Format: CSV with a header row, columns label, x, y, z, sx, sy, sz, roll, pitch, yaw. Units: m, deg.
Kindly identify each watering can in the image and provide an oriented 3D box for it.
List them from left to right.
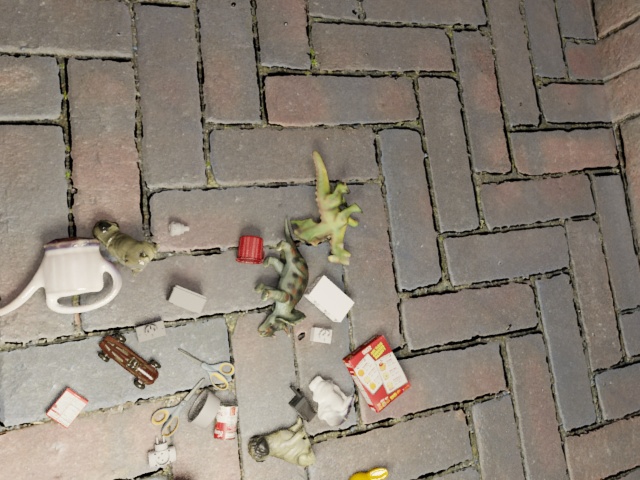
label,x,y,z,sx,sy,sz,roll,pitch,yaw
watering can,-0.766,0.107,1.504,0.348,0.226,0.103,-6,-8,-16

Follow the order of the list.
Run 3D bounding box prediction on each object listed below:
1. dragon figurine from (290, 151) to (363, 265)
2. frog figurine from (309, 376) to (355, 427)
label,x,y,z,sx,sy,sz,roll,pitch,yaw
dragon figurine,0.006,-0.093,1.849,0.245,0.409,0.121,-35,3,-15
frog figurine,0.027,0.546,1.742,0.160,0.120,0.140,25,45,9
